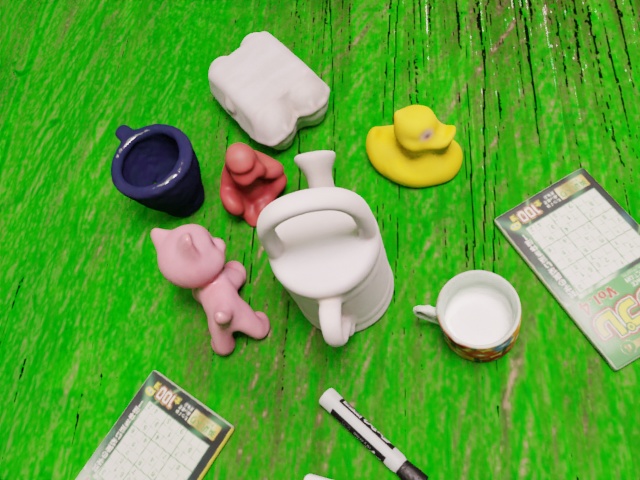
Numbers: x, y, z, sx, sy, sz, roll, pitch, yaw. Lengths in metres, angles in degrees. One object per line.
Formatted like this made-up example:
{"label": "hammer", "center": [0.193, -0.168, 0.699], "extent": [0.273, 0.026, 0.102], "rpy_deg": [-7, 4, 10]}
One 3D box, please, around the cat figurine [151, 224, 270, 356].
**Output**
{"label": "cat figurine", "center": [-0.112, 0.038, 0.560], "extent": [0.067, 0.118, 0.127], "rpy_deg": [-31, 62, -3]}

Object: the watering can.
{"label": "watering can", "center": [0.002, 0.002, 0.507], "extent": [0.101, 0.194, 0.172], "rpy_deg": [-29, 62, -1]}

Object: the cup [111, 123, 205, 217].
{"label": "cup", "center": [-0.178, -0.074, 0.642], "extent": [0.092, 0.095, 0.117], "rpy_deg": [-44, 63, -10]}

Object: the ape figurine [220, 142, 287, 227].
{"label": "ape figurine", "center": [-0.078, -0.069, 0.618], "extent": [0.078, 0.092, 0.076], "rpy_deg": [-20, 62, 3]}

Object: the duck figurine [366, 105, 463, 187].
{"label": "duck figurine", "center": [0.096, -0.107, 0.600], "extent": [0.104, 0.086, 0.077], "rpy_deg": [15, 69, 19]}

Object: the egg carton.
{"label": "egg carton", "center": [-0.064, -0.178, 0.680], "extent": [0.107, 0.069, 0.150], "rpy_deg": [-40, 63, -8]}
